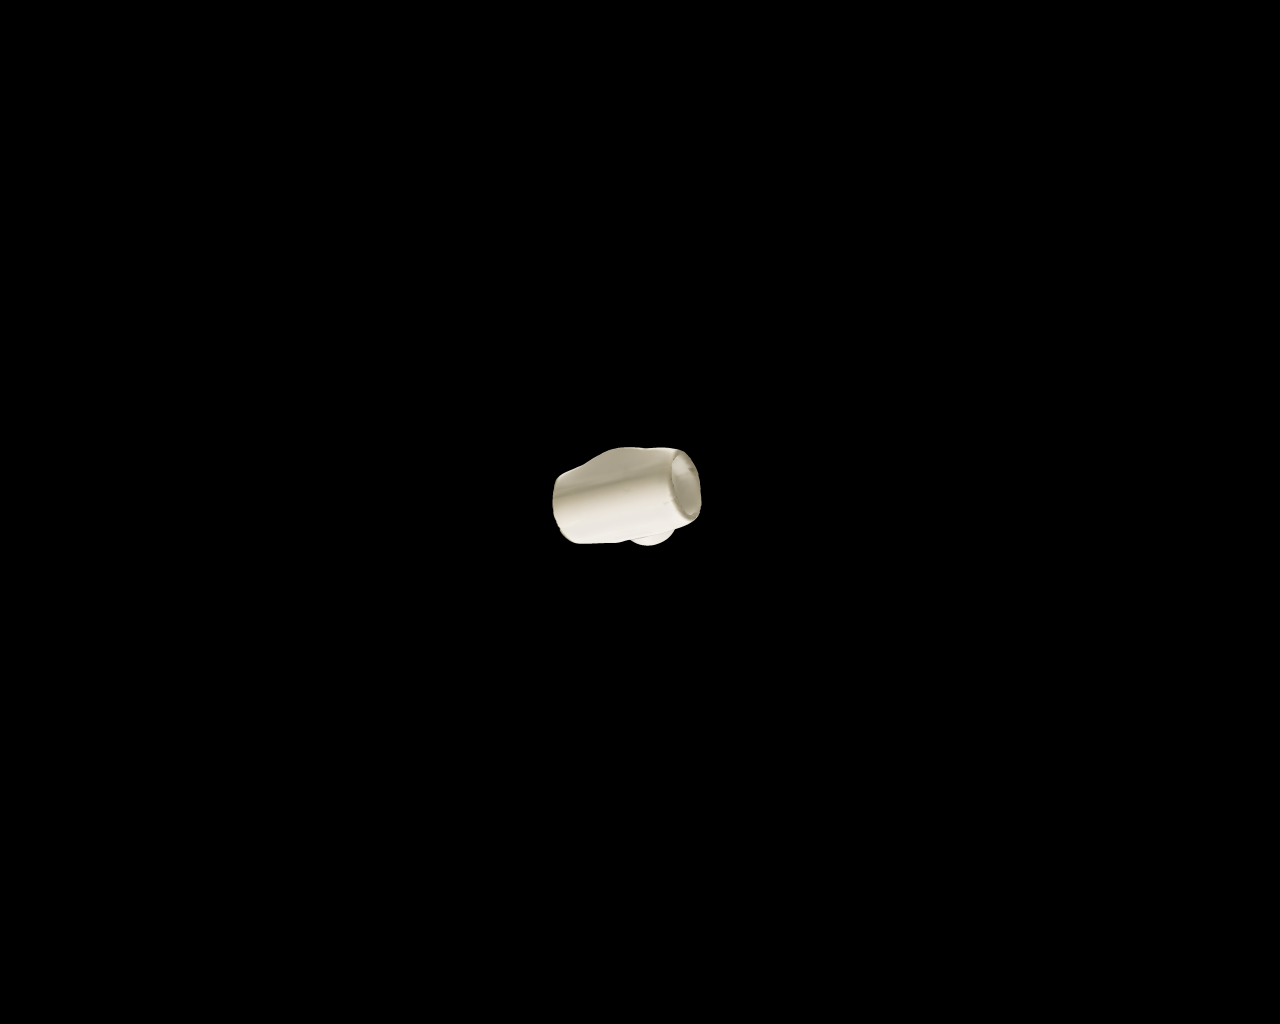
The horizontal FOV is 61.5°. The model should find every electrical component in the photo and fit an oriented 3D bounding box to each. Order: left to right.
[{"bbox_3d":[0.001,-0.003,0.650,0.077,0.043,0.079,-12,-27,25],"label":"electrical component"}]
